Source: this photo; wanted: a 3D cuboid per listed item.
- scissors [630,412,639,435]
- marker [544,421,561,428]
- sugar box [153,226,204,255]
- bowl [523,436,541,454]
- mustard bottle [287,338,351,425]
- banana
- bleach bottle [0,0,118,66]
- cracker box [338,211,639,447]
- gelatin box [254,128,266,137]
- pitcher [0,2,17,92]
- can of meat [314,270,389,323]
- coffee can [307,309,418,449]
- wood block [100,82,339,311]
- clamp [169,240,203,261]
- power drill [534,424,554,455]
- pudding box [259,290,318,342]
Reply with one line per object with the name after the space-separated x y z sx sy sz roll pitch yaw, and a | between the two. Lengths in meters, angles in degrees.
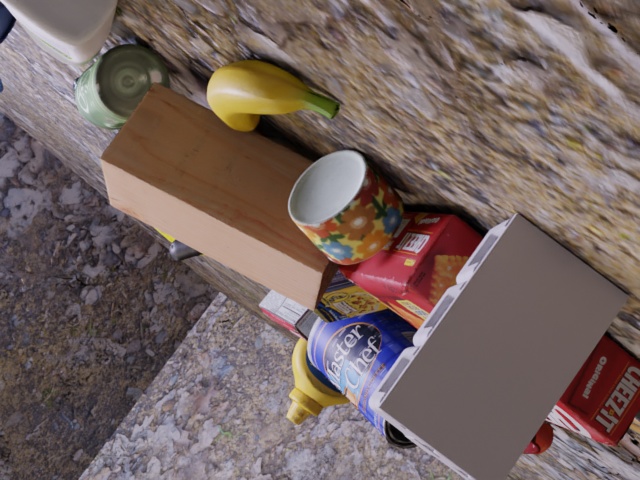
0.242 0.138 0.983 0.096 0.016 0.202 38 174 -25 | scissors
0.242 0.190 1.165 0.020 0.020 0.120 30 -176 40 | marker
-0.111 -0.018 1.260 0.177 0.048 0.093 2 152 37 | sugar box
0.178 0.188 1.206 0.162 0.055 0.162 20 164 6 | bowl
0.024 0.131 1.230 0.096 0.191 0.058 37 172 -6 | mustard bottle
-0.051 -0.102 0.786 0.069 0.037 0.198 39 172 -19 | banana
-0.228 -0.198 0.912 0.102 0.068 0.251 39 174 -13 | bleach bottle
0.131 0.064 0.837 0.213 0.072 0.164 38 172 -15 | cracker box
-0.059 -0.075 0.995 0.089 0.030 0.073 42 171 -29 | gelatin box
-0.375 -0.235 1.064 0.144 0.149 0.243 18 -177 -24 | pitcher
0.031 0.036 0.998 0.102 0.084 0.057 51 -154 -62 | can of meat
0.067 0.130 1.091 0.140 0.103 0.102 41 177 44 | coffee can
-0.071 -0.036 0.910 0.206 0.090 0.091 27 157 8 | wood block
-0.087 -0.008 1.155 0.120 0.039 0.172 2 152 -27 | clamp
0.189 0.192 1.360 0.184 0.057 0.188 43 171 -21 | power drill
-0.006 0.055 1.212 0.039 0.113 0.090 45 169 -31 | pudding box
